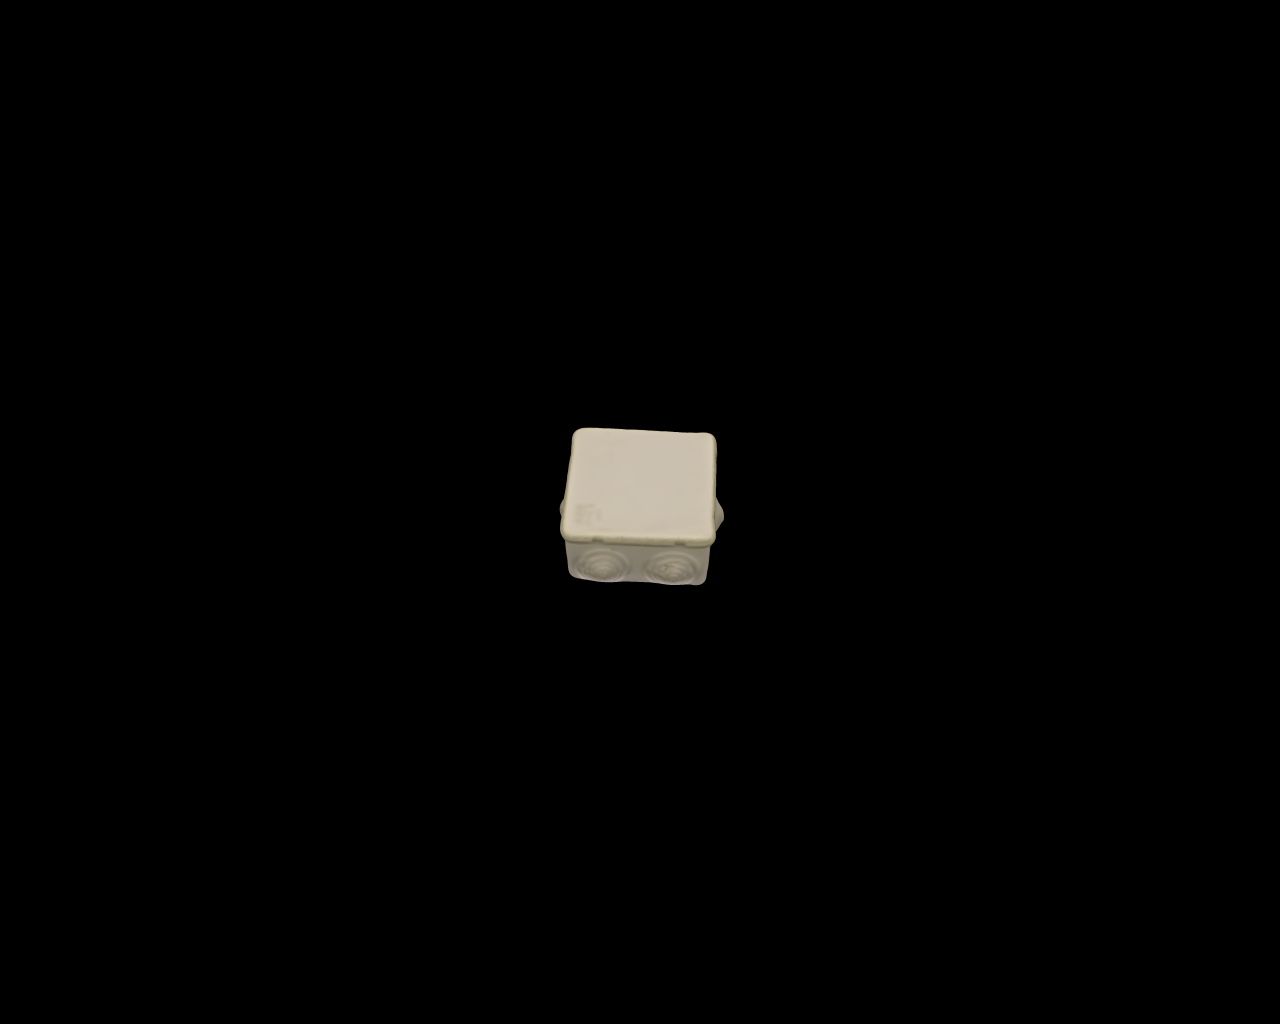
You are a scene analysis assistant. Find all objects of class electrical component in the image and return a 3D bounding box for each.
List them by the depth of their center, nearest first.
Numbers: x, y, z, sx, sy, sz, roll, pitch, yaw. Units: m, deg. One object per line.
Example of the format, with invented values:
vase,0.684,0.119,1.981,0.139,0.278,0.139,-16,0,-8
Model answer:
electrical component,0.001,-0.003,0.650,0.100,0.100,0.048,2,-40,2
